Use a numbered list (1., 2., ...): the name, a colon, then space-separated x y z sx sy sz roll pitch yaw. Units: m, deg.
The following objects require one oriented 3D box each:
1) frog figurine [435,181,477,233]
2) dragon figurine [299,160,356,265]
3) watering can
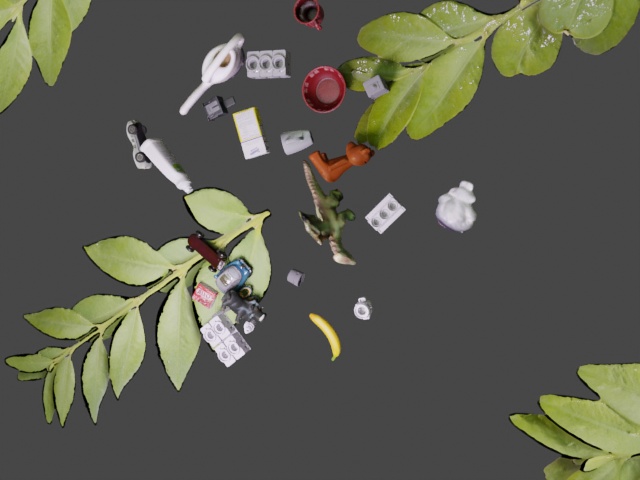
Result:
1. frog figurine: 0.458 -0.111 1.687 0.139 0.123 0.156 43 121 28
2. dragon figurine: 0.005 -0.089 1.776 0.121 0.245 0.411 -35 88 25
3. watering can: -0.377 -0.601 1.850 0.103 0.228 0.344 40 108 -10
